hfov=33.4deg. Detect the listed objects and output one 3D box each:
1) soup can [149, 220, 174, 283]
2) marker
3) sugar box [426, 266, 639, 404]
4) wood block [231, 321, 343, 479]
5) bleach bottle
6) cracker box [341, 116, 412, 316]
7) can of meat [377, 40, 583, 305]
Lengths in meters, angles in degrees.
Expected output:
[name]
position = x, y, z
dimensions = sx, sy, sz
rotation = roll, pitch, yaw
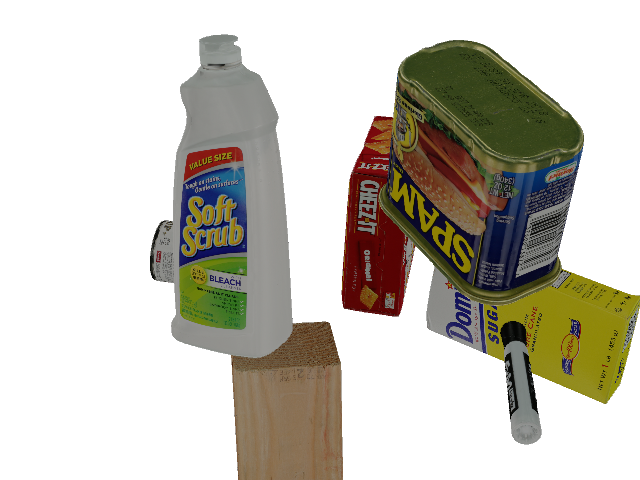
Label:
[soup can]
position = -0.124, 0.018, 1.143
dimensions = 0.102, 0.068, 0.068
rotation = 8, 1, 8
[marker]
position = 0.136, 0.093, 0.730
dimensions = 0.020, 0.020, 0.121
rotation = 0, 30, 6
[sugar box]
position = 0.180, 0.064, 0.927
dimensions = 0.176, 0.093, 0.048
rotation = 20, 33, 25
[wood block]
position = -0.029, 0.184, 0.932
dimensions = 0.090, 0.206, 0.091
rotation = -3, 20, -6
[bleach bottle]
position = -0.077, -0.035, 0.838
dimensions = 0.103, 0.251, 0.068
rotation = 10, 27, 27
[cracker box]
position = 0.074, -0.035, 1.222
dimensions = 0.072, 0.164, 0.213
rotation = 6, 23, 8
[can of meat]
position = 0.074, -0.034, 0.507
dimensions = 0.057, 0.084, 0.102
rotation = -20, 47, -23
